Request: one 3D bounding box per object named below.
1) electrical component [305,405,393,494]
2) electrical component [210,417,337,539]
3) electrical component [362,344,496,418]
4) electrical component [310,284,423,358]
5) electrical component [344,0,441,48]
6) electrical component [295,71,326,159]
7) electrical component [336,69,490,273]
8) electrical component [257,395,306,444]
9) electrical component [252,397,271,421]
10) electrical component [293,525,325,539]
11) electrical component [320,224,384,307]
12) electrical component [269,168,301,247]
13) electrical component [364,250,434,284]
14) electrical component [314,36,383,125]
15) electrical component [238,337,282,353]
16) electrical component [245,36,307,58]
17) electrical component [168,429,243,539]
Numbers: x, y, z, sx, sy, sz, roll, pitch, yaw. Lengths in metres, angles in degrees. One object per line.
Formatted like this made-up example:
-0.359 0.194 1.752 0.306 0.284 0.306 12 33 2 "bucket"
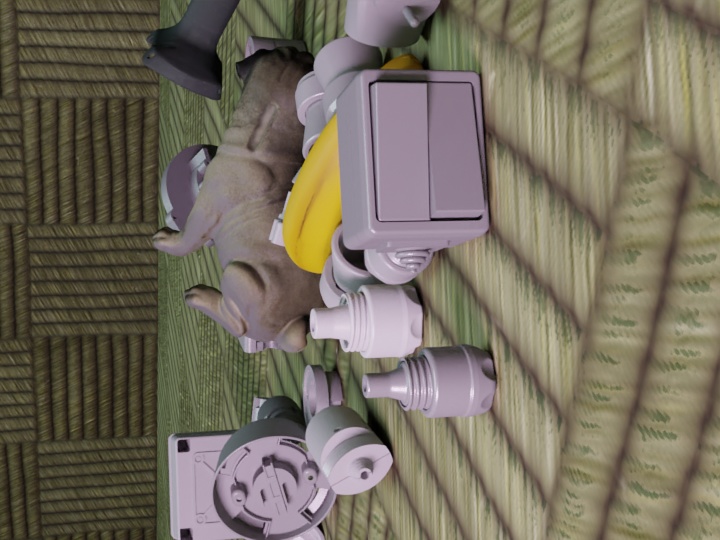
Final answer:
-0.007 0.122 0.710 0.081 0.043 0.043 -146 56 -73 "electrical component"
-0.068 0.166 0.850 0.064 0.099 0.099 -122 33 -76 "electrical component"
0.032 0.054 0.514 0.035 0.061 0.035 179 90 -76 "electrical component"
0.003 0.030 0.625 0.043 0.062 0.043 178 90 -76 "electrical component"
0.021 -0.155 0.574 0.079 0.043 0.077 -111 24 -52 "electrical component"
-0.020 -0.104 0.738 0.045 0.045 0.055 112 153 -58 "electrical component"
0.026 -0.047 0.527 0.061 0.062 0.096 156 111 -75 "electrical component"
-0.067 0.138 0.953 0.078 0.040 0.040 -150 59 -73 "electrical component"
-0.087 0.148 1.041 0.040 0.040 0.046 172 103 -76 "electrical component"
-0.060 0.247 0.909 0.059 0.054 0.095 107 157 -51 "electrical component"
0.000 0.000 0.669 0.055 0.045 0.045 109 155 -55 "electrical component"
-0.029 -0.040 0.756 0.048 0.066 0.055 21 97 43 "electrical component"
0.025 -0.014 0.591 0.061 0.035 0.035 141 126 -69 "electrical component"
-0.003 -0.111 0.669 0.045 0.045 0.055 106 158 -49 "electrical component"
-0.091 0.037 1.018 0.089 0.050 0.055 -135 45 -70 "electrical component"
-0.073 -0.174 0.933 0.055 0.047 0.055 179 90 -76 "electrical component"
-0.141 0.222 1.115 0.056 0.109 0.108 163 105 -72 "electrical component"
